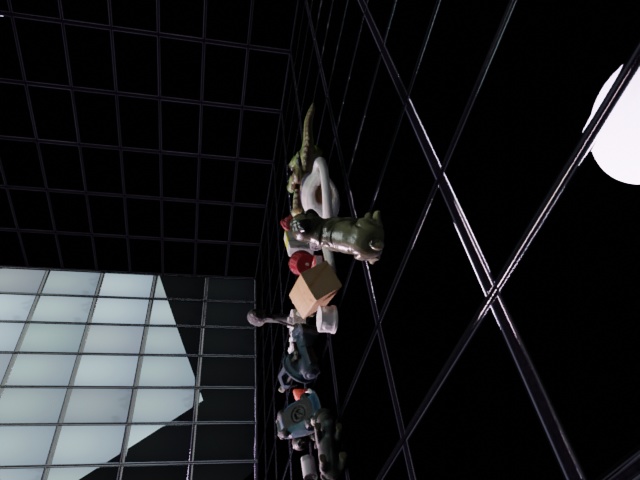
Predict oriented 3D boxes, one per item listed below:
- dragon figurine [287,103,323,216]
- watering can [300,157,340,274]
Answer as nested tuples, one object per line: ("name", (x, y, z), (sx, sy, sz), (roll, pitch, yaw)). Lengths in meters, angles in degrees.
("dragon figurine", (-0.052, -0.254, 1.716), (0.245, 0.122, 0.407), (-85, -1, -79))
("watering can", (0.005, -0.078, 1.551), (0.226, 0.104, 0.344), (-133, 39, -76))
